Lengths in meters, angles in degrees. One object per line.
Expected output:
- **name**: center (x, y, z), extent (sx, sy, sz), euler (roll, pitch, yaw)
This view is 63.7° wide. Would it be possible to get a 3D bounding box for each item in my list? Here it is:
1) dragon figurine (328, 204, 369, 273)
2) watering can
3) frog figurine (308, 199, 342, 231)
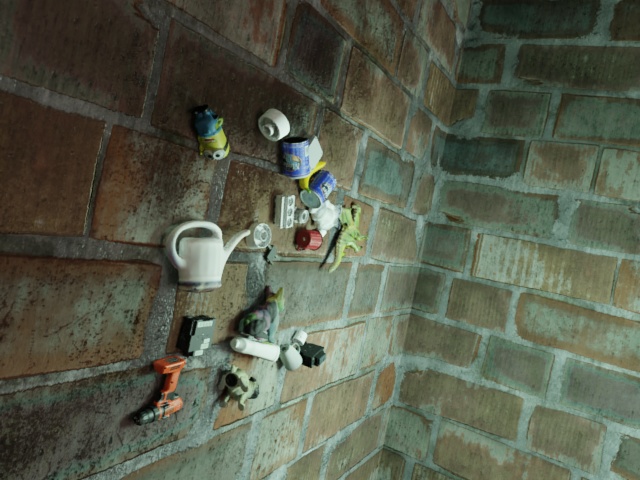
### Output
- **dragon figurine**: center (0.112, -0.043, 2.483), extent (0.418, 0.121, 0.239), euler (-45, 120, -48)
- **watering can**: center (-0.344, 0.053, 1.634), extent (0.347, 0.104, 0.225), euler (4, 86, -54)
- **frog figurine**: center (0.007, -0.113, 2.252), extent (0.159, 0.124, 0.136), euler (9, 105, -33)
